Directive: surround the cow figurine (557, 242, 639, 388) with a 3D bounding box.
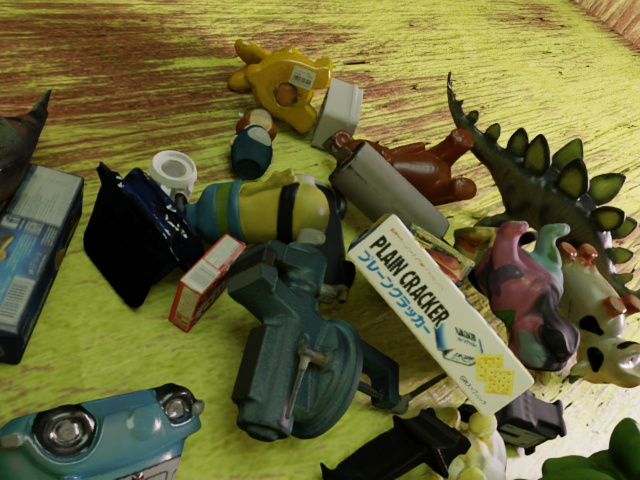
[{"bbox_3d":[0.368,0.112,0.735,0.085,0.127,0.195,-3,50,-30],"label":"cow figurine"}]

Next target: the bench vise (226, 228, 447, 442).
[{"bbox_3d":[0.007,0.109,0.554,0.240,0.129,0.224,33,40,-28],"label":"bench vise"}]

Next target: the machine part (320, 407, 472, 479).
[{"bbox_3d":[0.071,0.210,0.516,0.139,0.039,0.084,-22,23,-16],"label":"machine part"}]

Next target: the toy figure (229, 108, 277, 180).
[{"bbox_3d":[-0.094,-0.149,0.788,0.064,0.058,0.154,51,28,-37],"label":"toy figure"}]

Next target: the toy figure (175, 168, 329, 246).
[{"bbox_3d":[-0.079,-0.028,0.634,0.180,0.082,0.089,-8,89,4],"label":"toy figure"}]

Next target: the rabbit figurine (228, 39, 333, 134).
[{"bbox_3d":[-0.068,-0.264,0.888,0.162,0.121,0.173,10,32,-7],"label":"rabbit figurine"}]

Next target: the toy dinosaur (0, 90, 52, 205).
[{"bbox_3d":[-0.350,-0.052,0.478,0.192,0.131,0.405,23,48,18],"label":"toy dinosaur"}]

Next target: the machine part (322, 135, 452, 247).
[{"bbox_3d":[0.096,-0.055,0.753,0.243,0.079,0.079,41,42,-9],"label":"machine part"}]

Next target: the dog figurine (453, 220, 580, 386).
[{"bbox_3d":[0.261,0.085,0.729,0.108,0.192,0.219,7,82,-27],"label":"dog figurine"}]

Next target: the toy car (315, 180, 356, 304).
[{"bbox_3d":[-0.001,-0.002,0.700,0.073,0.056,0.202,17,45,-23],"label":"toy car"}]

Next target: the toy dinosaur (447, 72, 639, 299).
[{"bbox_3d":[0.342,-0.063,0.832,0.471,0.198,0.105,42,42,11],"label":"toy dinosaur"}]

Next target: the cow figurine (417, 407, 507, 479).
[{"bbox_3d":[0.142,0.256,0.523,0.098,0.068,0.167,60,38,-25],"label":"cow figurine"}]

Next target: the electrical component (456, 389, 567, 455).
[{"bbox_3d":[0.207,0.198,0.611,0.119,0.074,0.048,20,45,-6],"label":"electrical component"}]

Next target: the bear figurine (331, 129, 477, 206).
[{"bbox_3d":[0.122,-0.115,0.817,0.196,0.132,0.120,13,71,-26],"label":"bear figurine"}]

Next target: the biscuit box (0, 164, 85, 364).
[{"bbox_3d":[-0.289,0.017,0.525,0.059,0.062,0.203,15,45,-16],"label":"biscuit box"}]

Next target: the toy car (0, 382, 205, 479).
[{"bbox_3d":[-0.171,0.176,0.424,0.161,0.109,0.103,1,73,-41],"label":"toy car"}]

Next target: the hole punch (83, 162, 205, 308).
[{"bbox_3d":[-0.178,-0.008,0.575,0.092,0.115,0.142,-19,61,-48],"label":"hole punch"}]

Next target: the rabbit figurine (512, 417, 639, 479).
[{"bbox_3d":[0.294,0.258,0.563,0.170,0.159,0.121,-3,40,-49],"label":"rabbit figurine"}]
